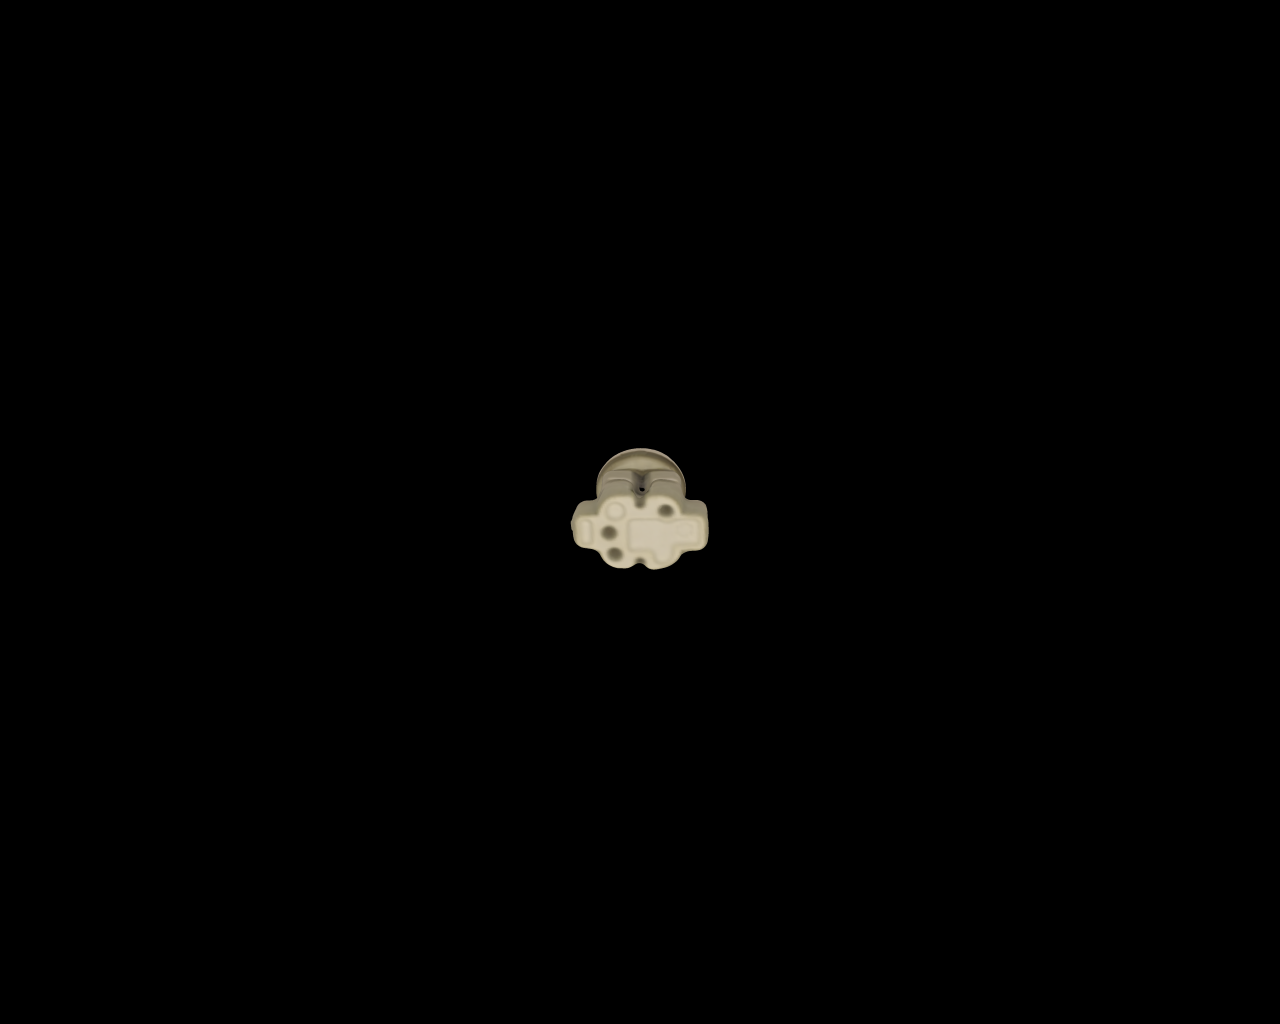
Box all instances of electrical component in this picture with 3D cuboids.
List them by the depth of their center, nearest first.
[{"bbox_3d":[0.001,-0.003,0.650,0.078,0.057,0.057,0,32,0],"label":"electrical component"}]
